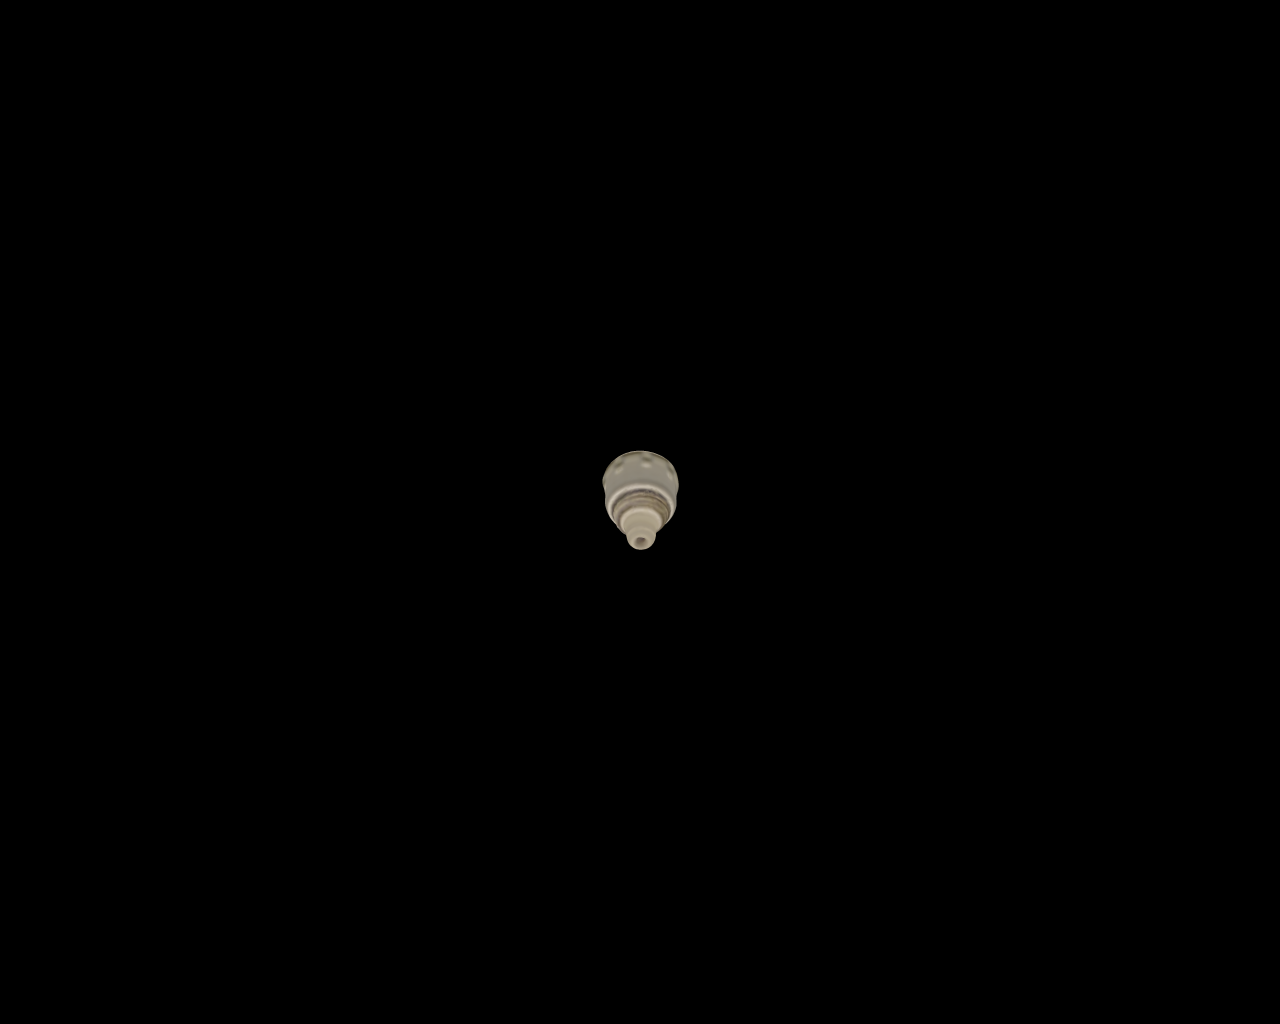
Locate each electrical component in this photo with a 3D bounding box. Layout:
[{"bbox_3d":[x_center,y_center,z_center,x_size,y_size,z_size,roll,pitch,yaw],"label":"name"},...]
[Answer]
[{"bbox_3d":[0.001,-0.003,0.650,0.048,0.048,0.062,0,44,0],"label":"electrical component"}]
